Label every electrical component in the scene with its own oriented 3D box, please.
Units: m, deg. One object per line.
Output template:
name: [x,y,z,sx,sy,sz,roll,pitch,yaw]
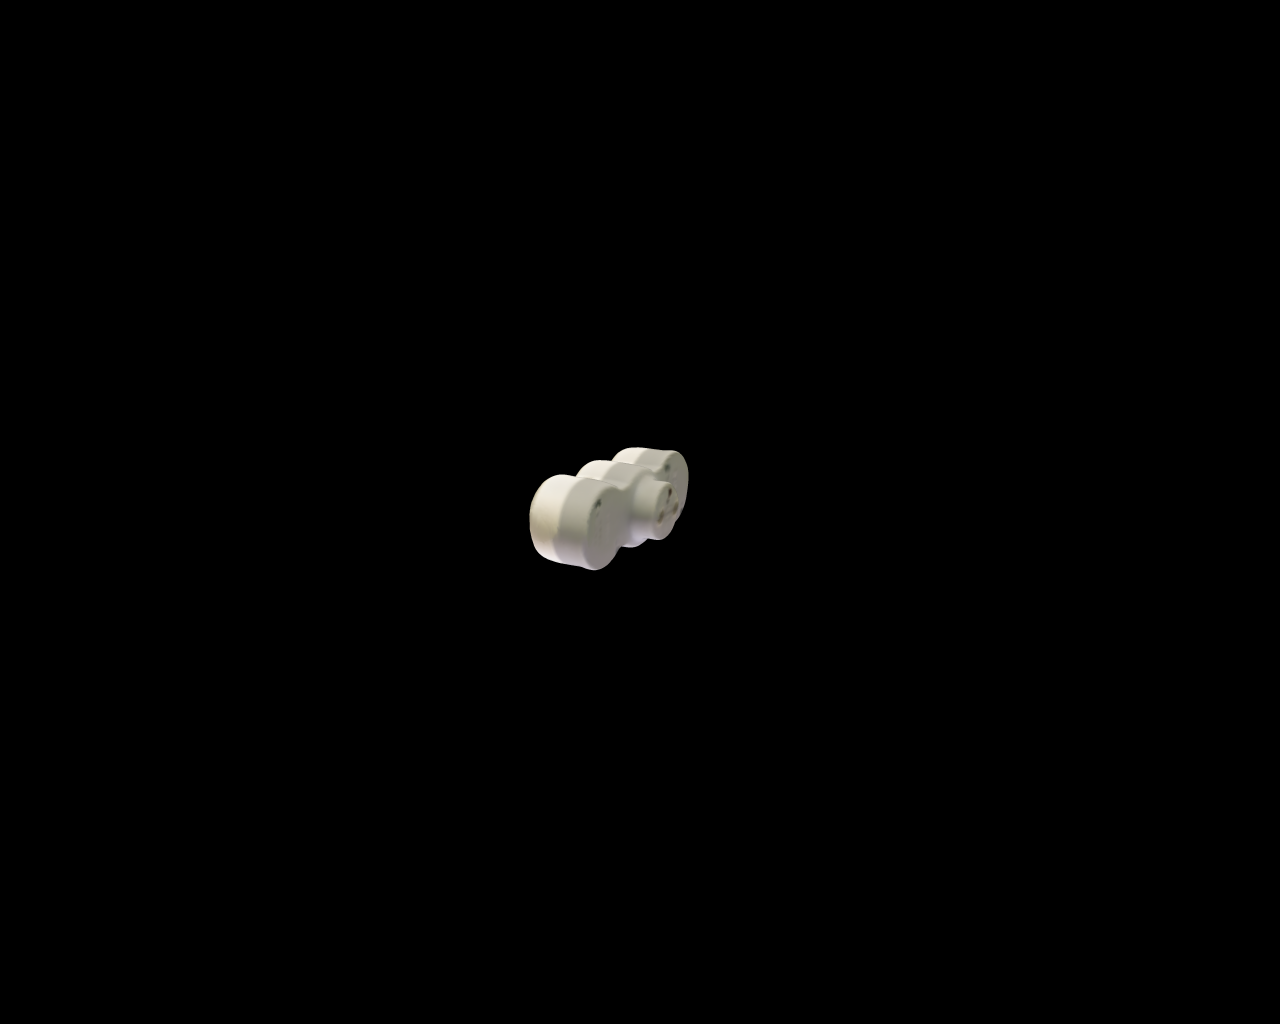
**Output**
electrical component: [0.001,-0.003,0.650,0.074,0.052,0.138,8,18,27]
